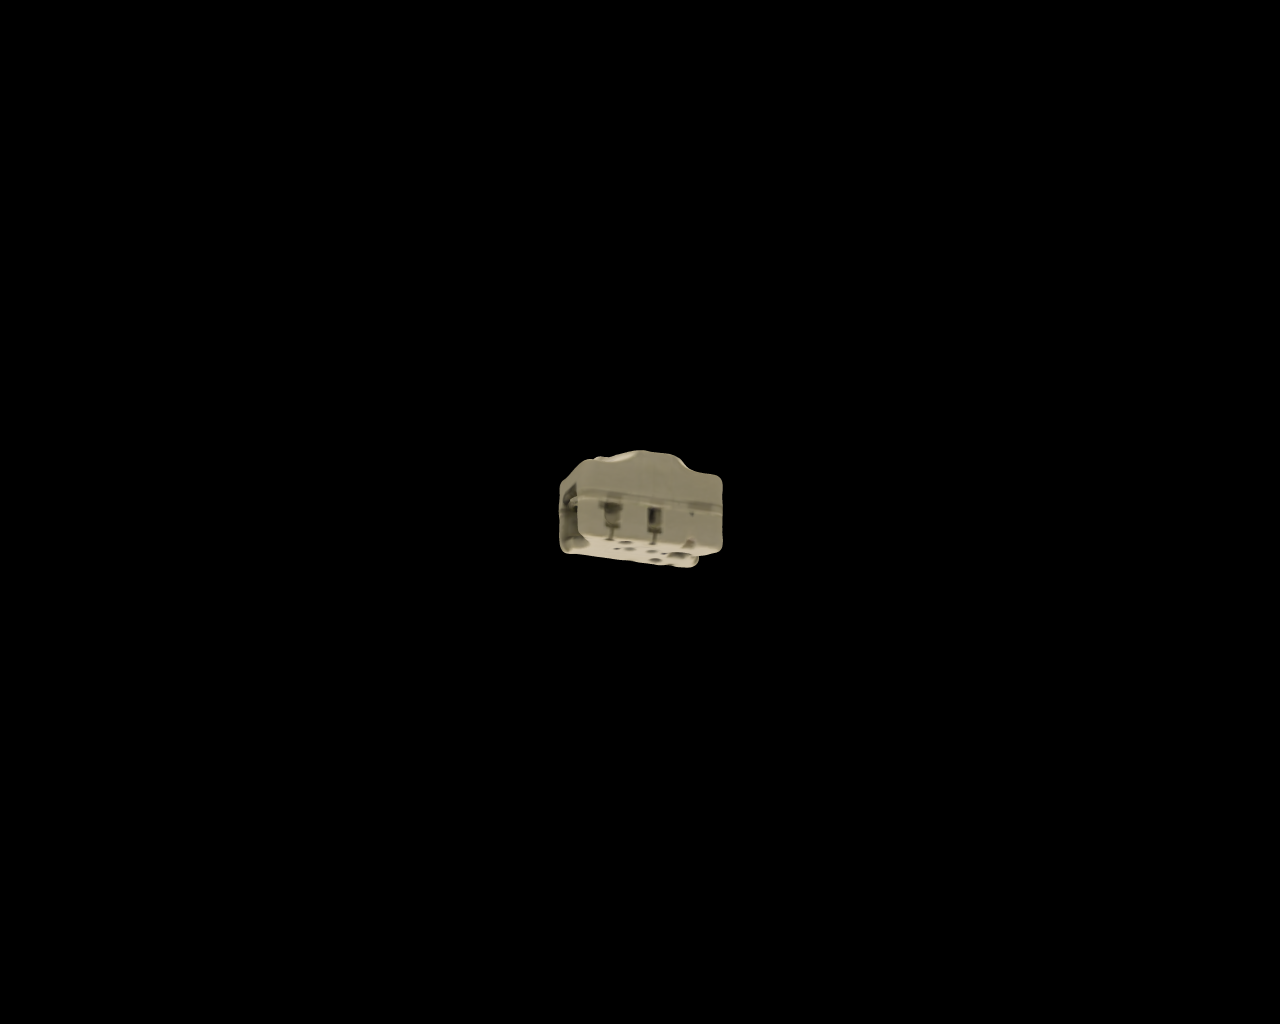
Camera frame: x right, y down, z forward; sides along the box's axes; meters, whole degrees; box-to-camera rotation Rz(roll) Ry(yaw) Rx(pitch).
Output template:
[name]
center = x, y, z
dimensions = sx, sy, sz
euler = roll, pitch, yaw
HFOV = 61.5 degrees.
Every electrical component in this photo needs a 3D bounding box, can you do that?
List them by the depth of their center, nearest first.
[electrical component]
center = 0.001, -0.003, 0.650
dimensions = 0.089, 0.056, 0.050
euler = 7, -19, -20
